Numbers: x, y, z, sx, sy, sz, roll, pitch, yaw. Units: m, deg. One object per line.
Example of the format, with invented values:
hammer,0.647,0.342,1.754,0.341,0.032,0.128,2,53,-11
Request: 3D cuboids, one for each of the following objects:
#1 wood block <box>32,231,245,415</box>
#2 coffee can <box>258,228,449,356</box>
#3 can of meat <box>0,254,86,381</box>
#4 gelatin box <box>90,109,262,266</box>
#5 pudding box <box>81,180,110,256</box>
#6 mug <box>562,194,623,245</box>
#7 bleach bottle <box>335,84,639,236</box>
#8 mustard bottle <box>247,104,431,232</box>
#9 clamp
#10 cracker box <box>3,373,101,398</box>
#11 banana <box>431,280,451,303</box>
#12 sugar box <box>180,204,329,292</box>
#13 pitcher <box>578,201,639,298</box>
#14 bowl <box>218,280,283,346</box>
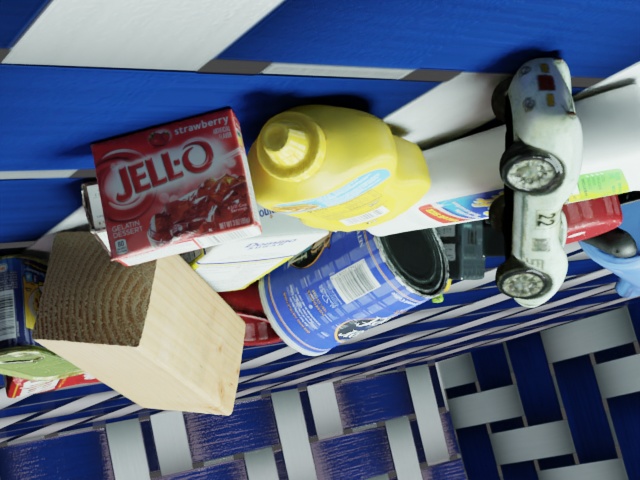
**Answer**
wood block,-0.139,0.073,0.876,0.091,0.090,0.206,1,158,16
coffee can,0.029,0.032,0.958,0.141,0.103,0.102,-30,161,34
can of meat,-0.234,0.064,0.865,0.057,0.084,0.102,-15,161,18
gelatin box,-0.085,-0.030,0.631,0.089,0.073,0.030,-13,168,4
pudding box,-0.101,-0.024,0.739,0.113,0.039,0.090,-14,169,-6
mug,0.193,-0.040,0.891,0.117,0.081,0.093,-9,168,-23
bleach bottle,0.128,-0.048,0.823,0.251,0.068,0.102,-14,162,16
mustard bottle,0.005,-0.047,0.692,0.096,0.058,0.191,-17,169,16
clamp,0.224,-0.022,0.977,0.172,0.039,0.120,-4,-154,26
cracker box,-0.253,0.126,1.226,0.213,0.072,0.164,-9,168,-20
banana,0.126,0.031,1.211,0.037,0.069,0.197,-5,180,11
sugar box,-0.074,0.004,0.896,0.093,0.048,0.176,-5,163,-29
pitcher,0.356,-0.019,1.121,0.145,0.149,0.242,-2,172,29
bowl,-0.108,0.063,1.057,0.162,0.055,0.162,4,164,1
